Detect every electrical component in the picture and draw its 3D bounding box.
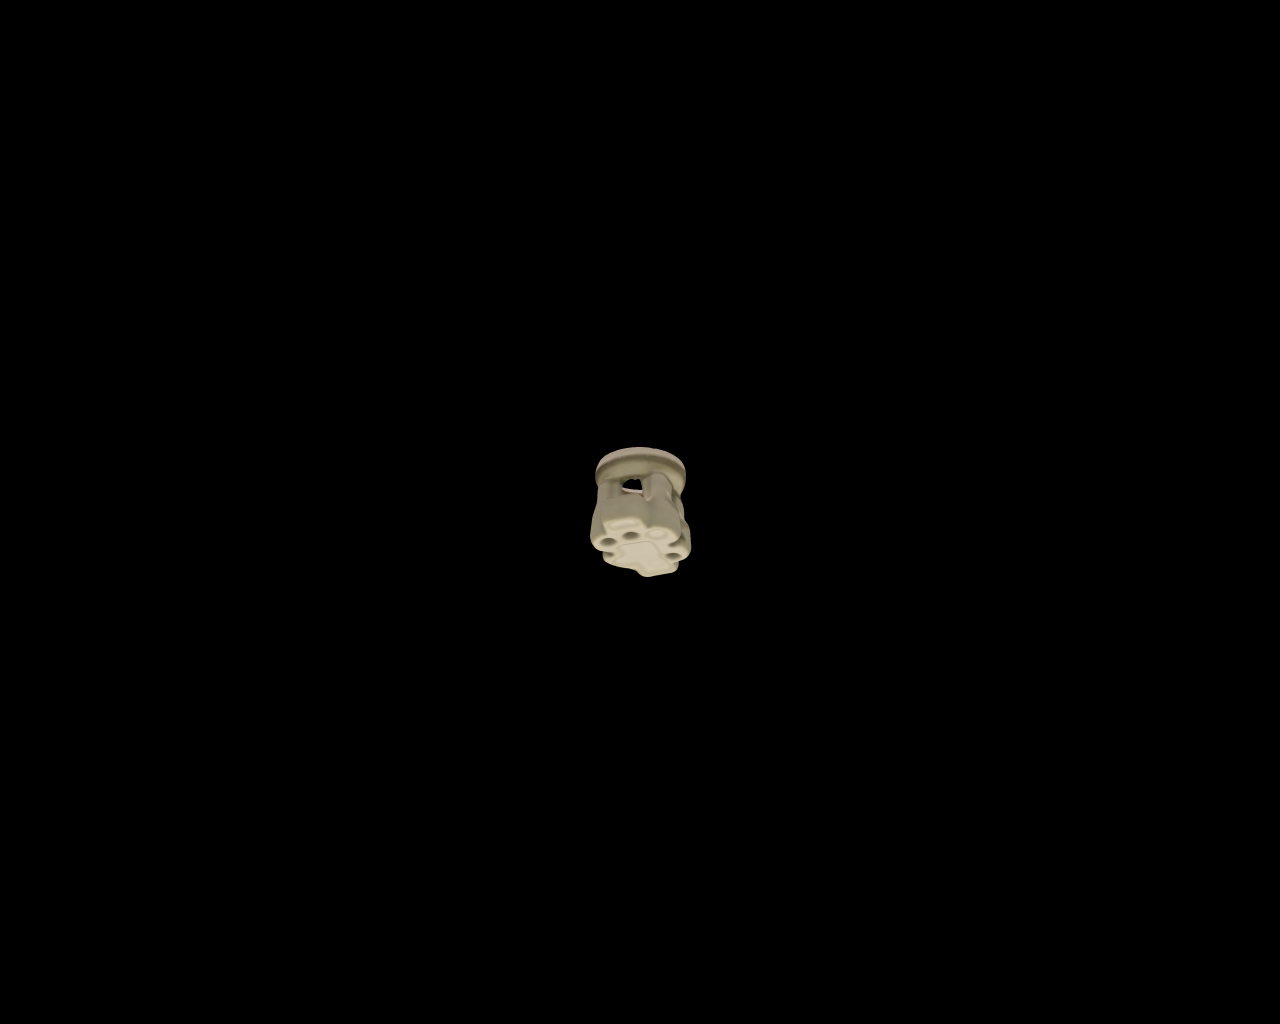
[{"bbox_3d":[0.001,-0.003,0.650,0.058,0.057,0.078,-9,-30,17],"label":"electrical component"}]
